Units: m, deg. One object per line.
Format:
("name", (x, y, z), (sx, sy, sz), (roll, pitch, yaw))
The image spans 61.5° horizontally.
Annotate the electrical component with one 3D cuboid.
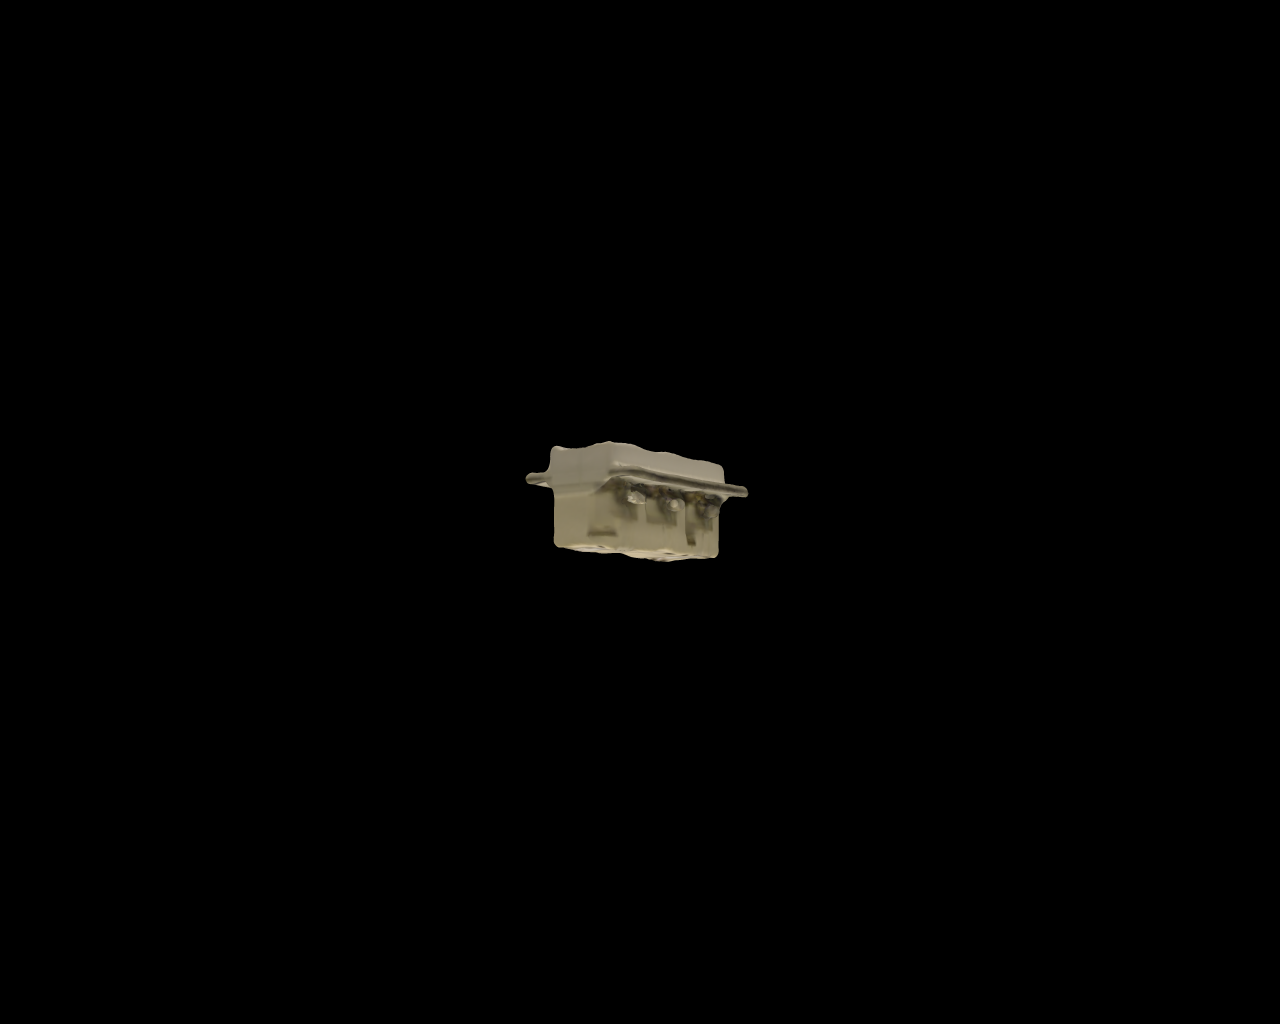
("electrical component", (0.001, -0.003, 0.650), (0.078, 0.063, 0.121), (-5, -8, 35))
